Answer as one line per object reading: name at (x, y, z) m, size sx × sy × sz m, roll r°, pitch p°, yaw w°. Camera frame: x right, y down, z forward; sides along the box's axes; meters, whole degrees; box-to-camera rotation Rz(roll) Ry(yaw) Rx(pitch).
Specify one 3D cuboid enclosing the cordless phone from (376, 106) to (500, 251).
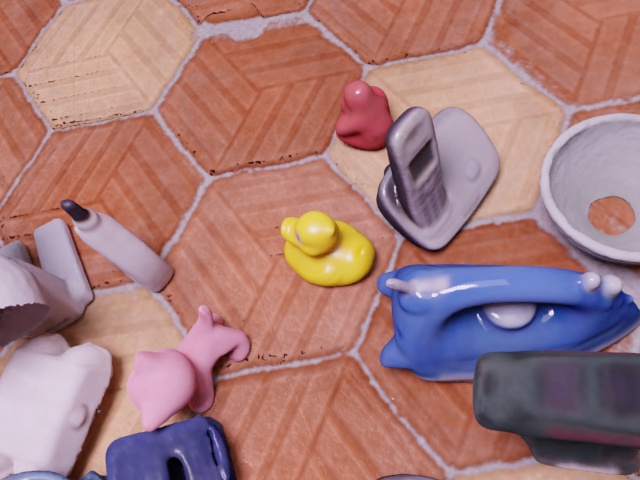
cordless phone at (0.119, -0.087, 0.575) m, size 0.094 × 0.185 × 0.148 m, roll 31°, pitch 74°, yaw 22°

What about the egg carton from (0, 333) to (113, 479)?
egg carton at (-0.280, 0.174, 0.589) m, size 0.107 × 0.069 × 0.150 m, roll 10°, pitch 68°, yaw 14°

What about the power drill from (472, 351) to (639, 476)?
power drill at (0.232, 0.133, 0.441) m, size 0.229 × 0.209 × 0.075 m, roll 2°, pitch 66°, yaw 11°

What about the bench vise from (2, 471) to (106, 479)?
bench vise at (-0.271, 0.282, 0.454) m, size 0.121 × 0.220 × 0.207 m, roll 18°, pitch 70°, yaw 17°

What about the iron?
iron at (0.179, 0.056, 0.523) m, size 0.258 × 0.142 × 0.118 m, roll -5°, pitch 65°, yaw 8°

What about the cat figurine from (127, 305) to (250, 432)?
cat figurine at (-0.137, 0.122, 0.561) m, size 0.067 × 0.118 × 0.128 m, roll 26°, pitch 72°, yaw 20°

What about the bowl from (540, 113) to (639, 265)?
bowl at (0.306, -0.042, 0.584) m, size 0.167 × 0.075 × 0.167 m, roll -4°, pitch 65°, yaw 8°

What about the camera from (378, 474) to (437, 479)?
camera at (0.039, 0.264, 0.474) m, size 0.136 × 0.101 × 0.143 m, roll 6°, pitch 67°, yaw 12°

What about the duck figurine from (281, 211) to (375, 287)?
duck figurine at (0.006, 0.002, 0.610) m, size 0.104 × 0.086 × 0.077 m, roll 14°, pitch 69°, yaw 16°

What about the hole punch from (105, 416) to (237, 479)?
hole punch at (-0.133, 0.222, 0.529) m, size 0.101 × 0.091 × 0.108 m, roll -23°, pitch 64°, yaw -1°

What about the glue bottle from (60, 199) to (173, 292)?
glue bottle at (-0.220, 0.001, 0.601) m, size 0.078 × 0.173 × 0.037 m, roll 25°, pitch 72°, yaw 20°

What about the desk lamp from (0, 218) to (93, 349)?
desk lamp at (-0.334, 0.037, 0.581) m, size 0.118 × 0.214 × 0.203 m, roll -30°, pitch 64°, yaw -4°

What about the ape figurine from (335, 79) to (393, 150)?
ape figurine at (0.050, -0.153, 0.670) m, size 0.078 × 0.092 × 0.076 m, roll -33°, pitch 64°, yaw -6°
